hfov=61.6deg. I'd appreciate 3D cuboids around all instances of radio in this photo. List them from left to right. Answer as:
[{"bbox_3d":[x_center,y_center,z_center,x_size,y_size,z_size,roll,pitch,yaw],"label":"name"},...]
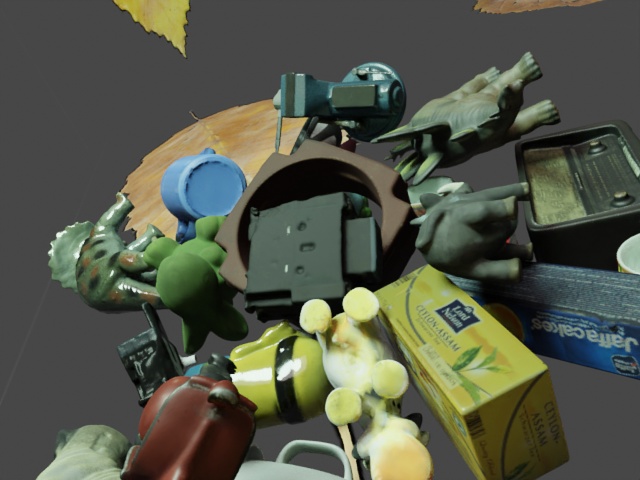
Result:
[{"bbox_3d":[0.293,-0.051,0.588,0.131,0.073,0.230,-12,29,23],"label":"radio"}]

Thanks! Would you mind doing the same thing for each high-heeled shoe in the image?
[{"bbox_3d":[-0.071,-0.128,0.947,0.249,0.145,0.086,-23,25,-1],"label":"high-heeled shoe"}]

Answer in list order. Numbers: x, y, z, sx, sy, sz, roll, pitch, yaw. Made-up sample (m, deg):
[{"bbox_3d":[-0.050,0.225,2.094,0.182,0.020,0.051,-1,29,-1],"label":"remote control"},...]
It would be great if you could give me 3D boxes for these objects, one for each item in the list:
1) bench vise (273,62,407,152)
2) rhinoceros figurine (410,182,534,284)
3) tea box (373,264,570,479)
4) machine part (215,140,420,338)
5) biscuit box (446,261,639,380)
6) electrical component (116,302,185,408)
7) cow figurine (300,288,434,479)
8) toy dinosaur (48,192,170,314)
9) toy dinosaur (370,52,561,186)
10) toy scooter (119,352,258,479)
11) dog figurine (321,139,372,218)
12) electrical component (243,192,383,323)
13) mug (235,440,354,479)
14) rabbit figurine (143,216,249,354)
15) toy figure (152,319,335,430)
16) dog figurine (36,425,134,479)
[{"bbox_3d":[0.051,-0.212,0.854,0.224,0.128,0.240,-7,2,34],"label":"bench vise"},{"bbox_3d":[0.138,-0.011,0.499,0.112,0.073,0.190,-6,11,22],"label":"rhinoceros figurine"},{"bbox_3d":[0.112,0.102,0.432,0.068,0.098,0.170,-27,28,-6],"label":"tea box"},{"bbox_3d":[-0.001,-0.002,0.621,0.202,0.087,0.201,25,76,27],"label":"machine part"},{"bbox_3d":[0.195,0.061,0.480,0.203,0.059,0.063,7,39,47],"label":"biscuit box"},{"bbox_3d":[-0.186,0.129,0.594,0.048,0.074,0.119,-30,65,-11],"label":"electrical component"},{"bbox_3d":[0.042,0.129,0.445,0.068,0.098,0.167,-21,59,2],"label":"cow figurine"},{"bbox_3d":[-0.336,0.052,0.882,0.192,0.131,0.405,-45,37,-5],"label":"toy dinosaur"},{"bbox_3d":[0.172,-0.149,0.735,0.199,0.105,0.471,-24,2,3],"label":"toy dinosaur"},{"bbox_3d":[-0.090,0.136,0.383,0.135,0.075,0.184,-61,9,11],"label":"toy scooter"},{"bbox_3d":[0.027,-0.077,0.823,0.192,0.108,0.219,-1,32,40],"label":"dog figurine"},{"bbox_3d":[-0.005,0.017,0.531,0.134,0.058,0.115,-9,65,17],"label":"electrical component"},{"bbox_3d":[-0.004,0.197,0.383,0.107,0.080,0.109,0,29,21],"label":"mug"},{"bbox_3d":[-0.158,0.058,0.658,0.121,0.159,0.170,-16,4,0],"label":"rabbit figurine"},{"bbox_3d":[-0.069,0.148,0.515,0.180,0.082,0.089,-18,46,-3],"label":"toy figure"},{"bbox_3d":[-0.173,0.220,0.455,0.172,0.121,0.190,4,15,3],"label":"dog figurine"}]
